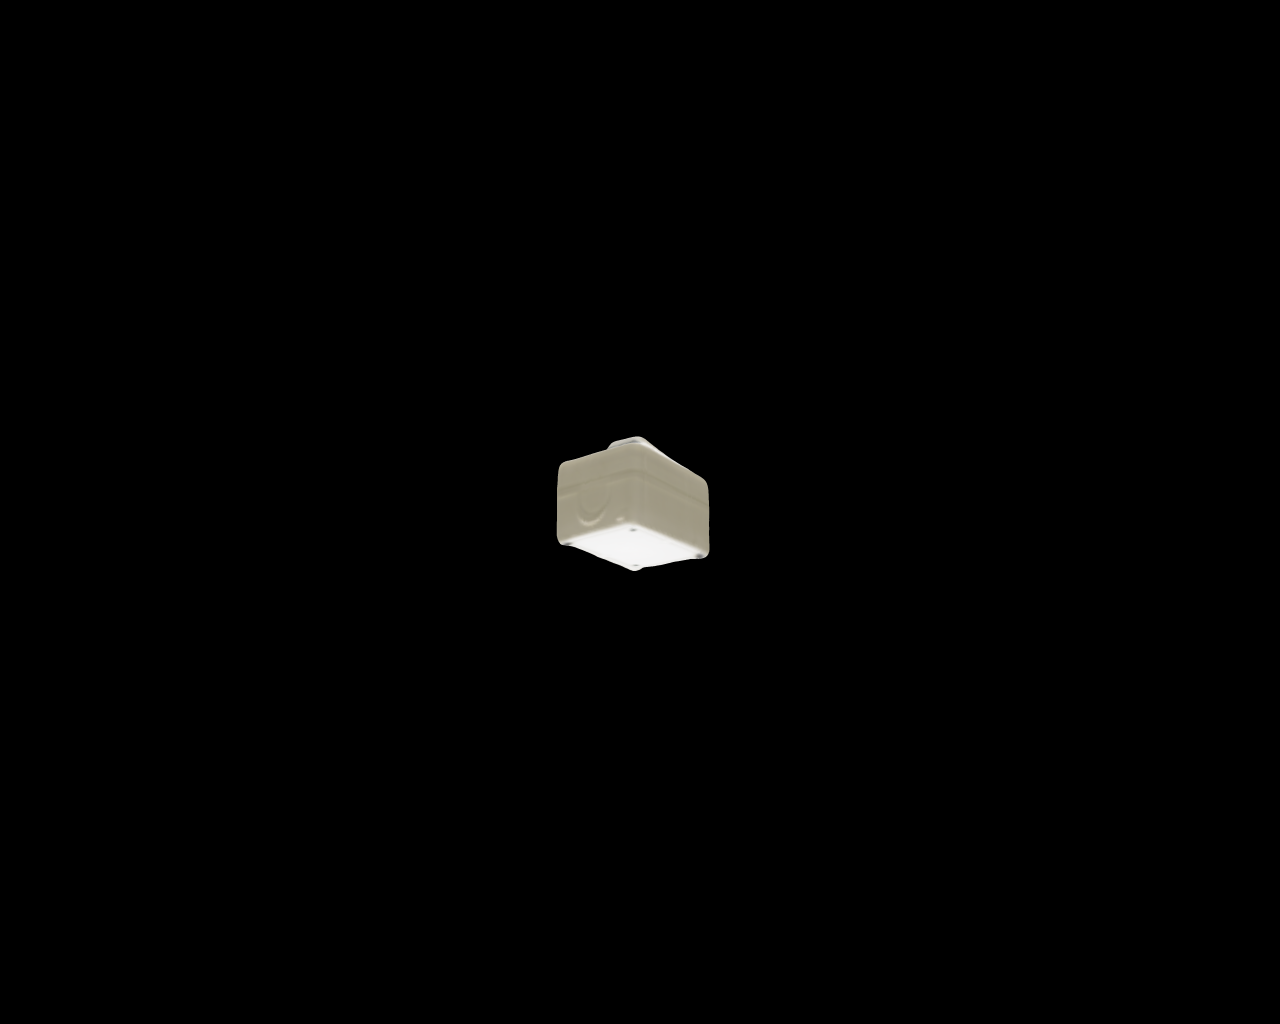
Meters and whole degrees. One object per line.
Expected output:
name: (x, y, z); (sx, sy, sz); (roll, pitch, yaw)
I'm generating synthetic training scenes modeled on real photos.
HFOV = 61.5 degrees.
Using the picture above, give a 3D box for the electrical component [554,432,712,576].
electrical component: (0.001, -0.003, 0.650); (0.061, 0.061, 0.096); (-14, -24, 33)
